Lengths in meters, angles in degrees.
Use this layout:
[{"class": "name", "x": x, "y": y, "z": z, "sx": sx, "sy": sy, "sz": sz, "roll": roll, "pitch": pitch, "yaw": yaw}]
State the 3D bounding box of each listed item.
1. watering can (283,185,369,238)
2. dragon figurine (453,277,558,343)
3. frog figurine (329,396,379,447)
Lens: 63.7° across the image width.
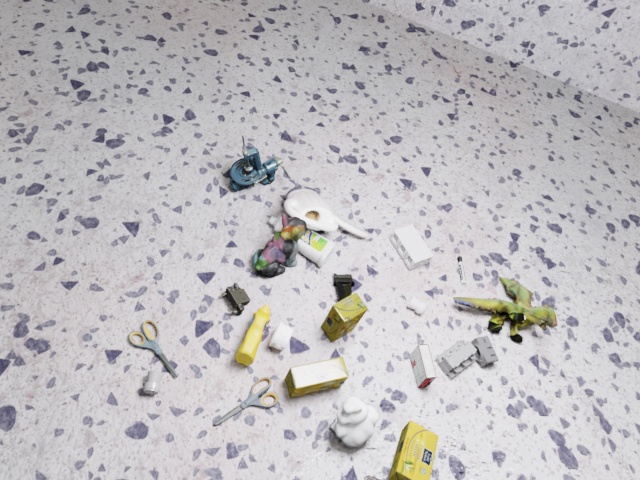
[{"class": "watering can", "x": 0.006, "y": -0.095, "z": 1.884, "sx": 0.346, "sy": 0.102, "sz": 0.229, "roll": 14, "pitch": 27, "yaw": -34}, {"class": "dragon figurine", "x": 0.683, "y": 0.227, "z": 1.871, "sx": 0.410, "sy": 0.119, "sz": 0.248, "roll": 26, "pitch": 36, "yaw": 2}, {"class": "frog figurine", "x": 0.106, "y": 0.509, "z": 1.456, "sx": 0.138, "sy": 0.156, "sz": 0.125, "roll": -8, "pitch": 60, "yaw": -20}]
